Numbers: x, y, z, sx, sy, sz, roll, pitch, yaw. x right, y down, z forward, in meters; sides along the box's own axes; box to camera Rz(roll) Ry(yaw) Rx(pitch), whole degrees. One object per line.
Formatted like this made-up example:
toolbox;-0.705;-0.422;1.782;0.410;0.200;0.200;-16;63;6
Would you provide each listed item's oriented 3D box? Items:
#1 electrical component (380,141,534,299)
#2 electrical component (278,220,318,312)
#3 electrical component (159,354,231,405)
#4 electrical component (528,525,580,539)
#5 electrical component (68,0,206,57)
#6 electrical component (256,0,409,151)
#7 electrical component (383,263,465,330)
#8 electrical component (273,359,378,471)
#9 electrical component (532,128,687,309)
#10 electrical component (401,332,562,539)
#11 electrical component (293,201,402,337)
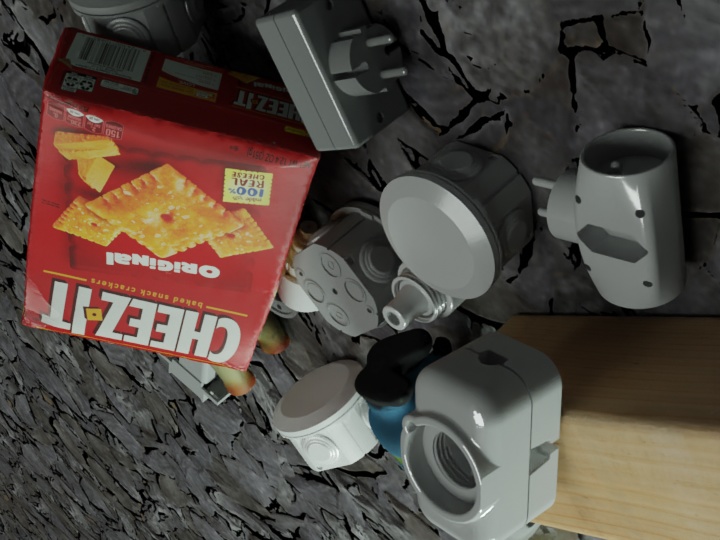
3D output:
electrical component;0.055;-0.028;0.602;0.080;0.051;0.080;32;145;26
electrical component;-0.037;-0.004;0.755;0.040;0.040;0.078;36;147;22
electrical component;-0.142;0.078;0.978;0.081;0.042;0.063;37;143;18
electrical component;0.143;0.210;0.755;0.048;0.048;0.062;-5;126;54
electrical component;-0.138;-0.168;0.670;0.080;0.080;0.051;25;147;35
electrical component;-0.003;-0.113;0.587;0.076;0.047;0.083;3;126;50
electrical component;0.040;0.012;0.653;0.043;0.062;0.043;32;145;26
electrical component;-0.022;0.111;0.824;0.080;0.080;0.051;0;129;52
electrical component;0.119;-0.029;0.527;0.079;0.043;0.077;19;137;40
electrical component;0.060;0.087;0.537;0.054;0.059;0.095;25;128;42
electrical component;0.000;0.000;0.702;0.080;0.051;0.080;32;145;26
